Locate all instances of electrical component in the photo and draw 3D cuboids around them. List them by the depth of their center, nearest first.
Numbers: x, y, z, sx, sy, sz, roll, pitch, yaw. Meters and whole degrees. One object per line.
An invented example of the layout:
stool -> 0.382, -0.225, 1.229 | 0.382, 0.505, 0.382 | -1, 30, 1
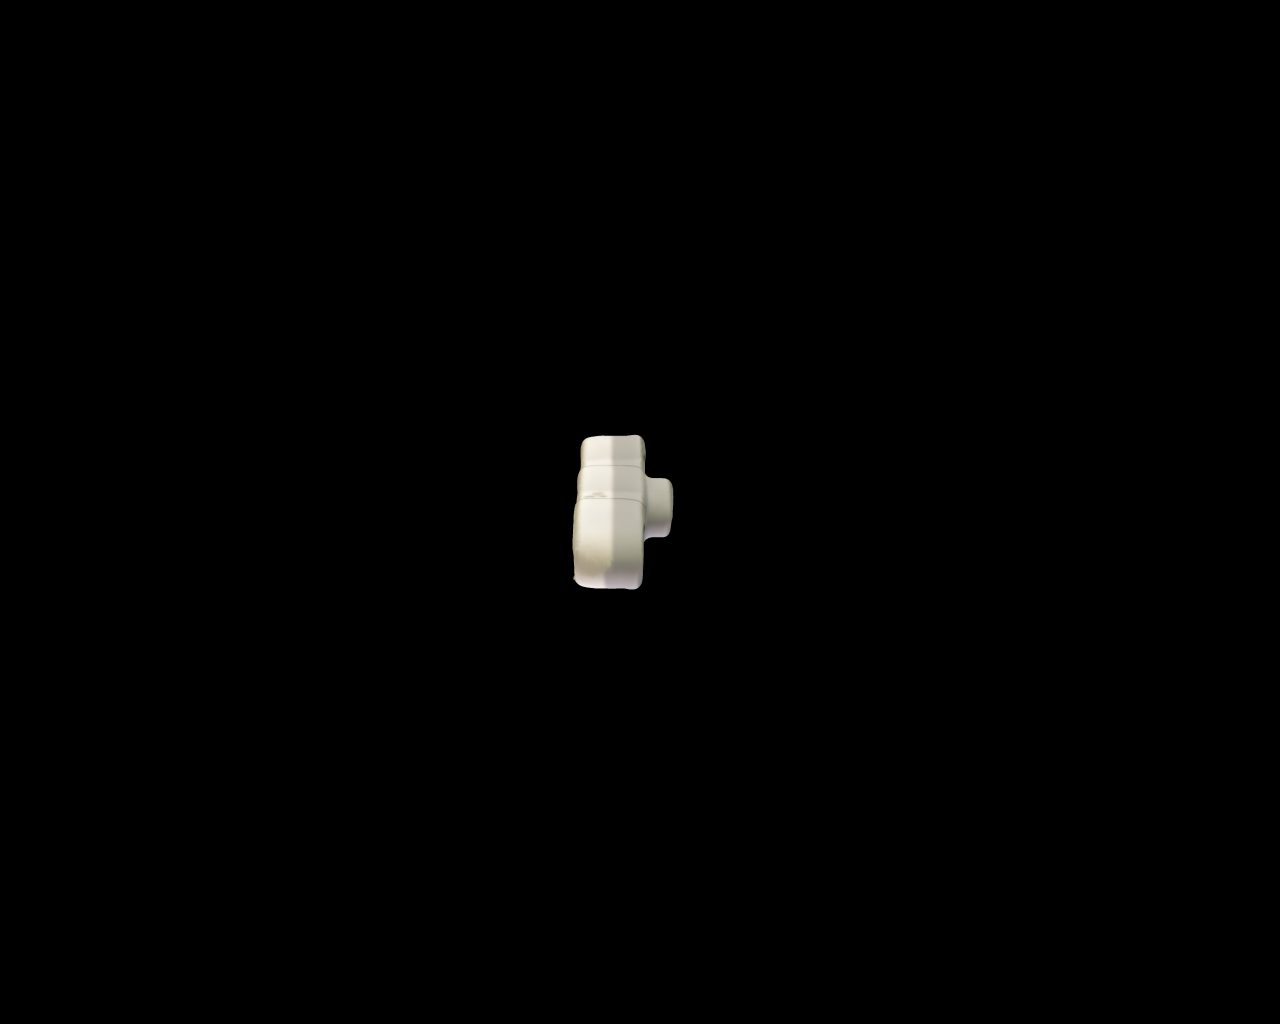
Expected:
electrical component -> 0.001, -0.003, 0.650 | 0.074, 0.052, 0.138 | 0, 29, 0
